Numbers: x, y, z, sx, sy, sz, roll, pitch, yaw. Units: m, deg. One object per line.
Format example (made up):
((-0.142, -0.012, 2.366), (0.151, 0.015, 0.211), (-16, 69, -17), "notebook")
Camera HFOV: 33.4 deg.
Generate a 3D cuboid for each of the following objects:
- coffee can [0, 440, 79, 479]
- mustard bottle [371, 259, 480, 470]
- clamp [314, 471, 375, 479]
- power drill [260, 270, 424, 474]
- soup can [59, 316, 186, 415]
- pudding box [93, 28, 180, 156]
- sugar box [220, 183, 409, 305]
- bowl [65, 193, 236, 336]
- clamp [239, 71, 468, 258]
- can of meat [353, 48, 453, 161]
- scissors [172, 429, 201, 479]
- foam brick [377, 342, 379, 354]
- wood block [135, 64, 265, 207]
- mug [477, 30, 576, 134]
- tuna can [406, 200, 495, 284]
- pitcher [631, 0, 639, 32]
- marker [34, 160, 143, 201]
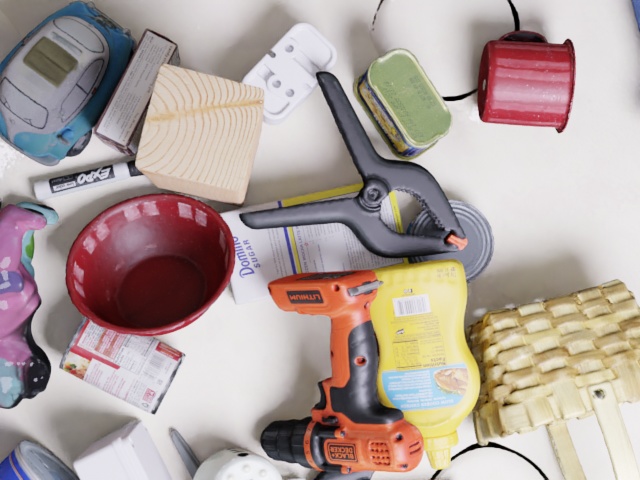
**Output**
((-0.291, 0.273, 0.994), (0.103, 0.103, 0.140), (44, 86, -2), "coffee can")
((0.098, 0.117, 0.992), (0.096, 0.058, 0.191), (-8, 91, 14), "mustard bottle")
((0.055, 0.251, 1.051), (0.171, 0.039, 0.120), (-43, 86, 1), "clamp")
((0.005, 0.124, 0.993), (0.185, 0.057, 0.187), (-6, 97, 39), "power drill")
((-0.188, 0.116, 1.023), (0.102, 0.068, 0.068), (27, 87, -3), "soup can")
((-0.173, -0.139, 1.020), (0.039, 0.090, 0.113), (25, 88, -4), "pudding box")
((-0.007, 0.001, 1.051), (0.176, 0.048, 0.093), (-12, 89, 0), "sugar box")
((-0.156, 0.034, 1.013), (0.162, 0.055, 0.162), (-3, 53, 4), "bowl")
((0.048, -0.054, 1.010), (0.210, 0.036, 0.164), (22, 92, -3), "clamp")
((0.081, -0.132, 1.040), (0.057, 0.084, 0.102), (-34, 91, -5), "can of meat")
((-0.106, 0.290, 1.048), (0.202, 0.016, 0.096), (45, 81, -2), "scissors")
((0.075, 0.079, 1.050), (0.051, 0.053, 0.078), (22, 88, -3), "foam brick")
((-0.103, -0.088, 0.965), (0.091, 0.206, 0.090), (14, 87, -3), "wood block")
((0.201, -0.163, 1.054), (0.081, 0.093, 0.117), (4, 58, 1), "mug")
((0.128, 0.004, 1.065), (0.086, 0.034, 0.086), (0, 89, -4), "tuna can")
((0.384, -0.224, 1.044), (0.148, 0.145, 0.243), (-13, 86, -41), "pitcher")
((-0.220, -0.061, 1.050), (0.121, 0.020, 0.020), (-14, 89, -4), "marker")
